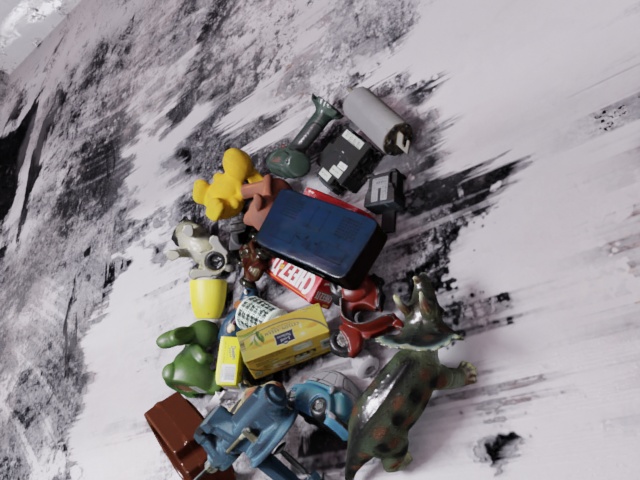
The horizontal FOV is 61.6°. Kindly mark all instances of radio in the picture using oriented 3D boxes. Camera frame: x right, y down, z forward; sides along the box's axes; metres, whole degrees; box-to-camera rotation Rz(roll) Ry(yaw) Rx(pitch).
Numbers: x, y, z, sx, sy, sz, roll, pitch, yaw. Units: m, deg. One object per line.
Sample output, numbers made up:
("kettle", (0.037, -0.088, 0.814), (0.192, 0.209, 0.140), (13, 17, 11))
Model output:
("radio", (-0.002, -0.003, 1.020), (0.230, 0.073, 0.131), (21, 76, 32))

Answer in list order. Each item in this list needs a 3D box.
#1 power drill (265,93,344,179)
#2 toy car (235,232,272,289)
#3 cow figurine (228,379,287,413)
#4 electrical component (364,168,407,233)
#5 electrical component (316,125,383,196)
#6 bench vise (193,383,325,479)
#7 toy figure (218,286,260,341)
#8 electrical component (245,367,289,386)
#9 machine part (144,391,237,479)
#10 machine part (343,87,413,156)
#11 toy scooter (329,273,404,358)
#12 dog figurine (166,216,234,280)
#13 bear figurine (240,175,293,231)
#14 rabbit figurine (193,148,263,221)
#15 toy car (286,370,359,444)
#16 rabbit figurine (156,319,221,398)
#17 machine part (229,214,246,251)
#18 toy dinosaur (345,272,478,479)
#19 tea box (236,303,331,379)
("power drill", (-0.047, -0.236, 1.243), (0.207, 0.086, 0.232), (-48, 23, 4))
("toy car", (-0.158, 0.040, 1.216), (0.089, 0.053, 0.202), (-64, 20, 10))
("cow figurine", (-0.141, 0.341, 1.066), (0.195, 0.127, 0.085), (-41, 54, 23))
("electrical component", (0.129, -0.076, 1.072), (0.075, 0.047, 0.119), (-5, 67, 40))
("electrical component", (0.056, -0.166, 1.164), (0.134, 0.058, 0.115), (-50, 46, 12))
("bench vise", (-0.095, 0.371, 0.931), (0.240, 0.129, 0.223), (40, 99, 2))
("toy figure", (-0.177, 0.167, 1.215), (0.154, 0.058, 0.064), (-60, 23, 8))
("electrical component", (-0.108, 0.267, 1.103), (0.102, 0.078, 0.045), (-31, 63, 14))
("machine part", (-0.260, 0.421, 1.086), (0.087, 0.201, 0.201), (-33, 39, -27))
("machine part", (0.120, -0.252, 1.133), (0.079, 0.079, 0.243), (-48, 50, 14))
("toy scooter", (0.087, 0.129, 0.998), (0.135, 0.075, 0.184), (-9, 54, 16))
("dog figurine", (-0.298, 0.016, 1.375), (0.121, 0.172, 0.191), (-46, 13, 3))
("bear figurine", (-0.126, -0.064, 1.189), (0.132, 0.120, 0.196), (-20, 20, 23))
("rabbit figurine", (-0.206, -0.139, 1.307), (0.122, 0.162, 0.173), (48, 127, 43))
("toy car", (0.019, 0.292, 0.981), (0.162, 0.109, 0.103), (6, 51, 53))
("rabbit figurine", (-0.297, 0.257, 1.235), (0.121, 0.159, 0.170), (-26, 41, 41))
("machine part", (-0.197, -0.020, 1.287), (0.139, 0.039, 0.084), (120, 163, -70))
("toy dinosaur", (0.114, 0.254, 0.845), (0.131, 0.192, 0.404), (31, 91, 45))
("tea box", (-0.065, 0.195, 1.036), (0.170, 0.098, 0.068), (-18, 55, -6))
